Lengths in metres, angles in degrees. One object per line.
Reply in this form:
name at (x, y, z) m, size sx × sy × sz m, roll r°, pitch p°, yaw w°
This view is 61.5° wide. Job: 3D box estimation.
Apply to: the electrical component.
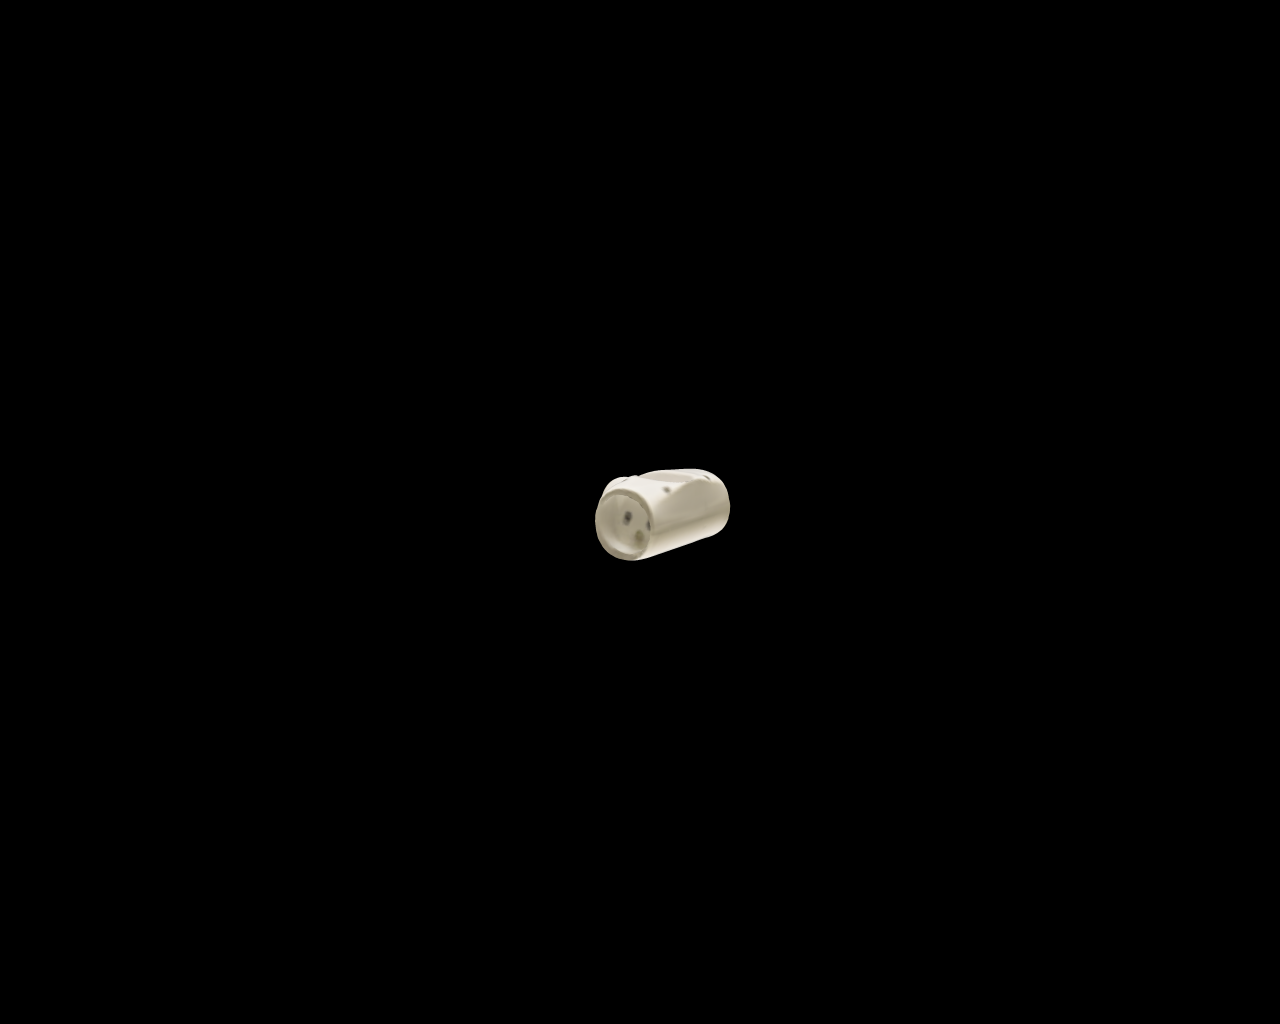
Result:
electrical component at (0.001, -0.003, 0.650) m, size 0.079 × 0.043 × 0.077 m, roll 11°, pitch 17°, yaw 38°
